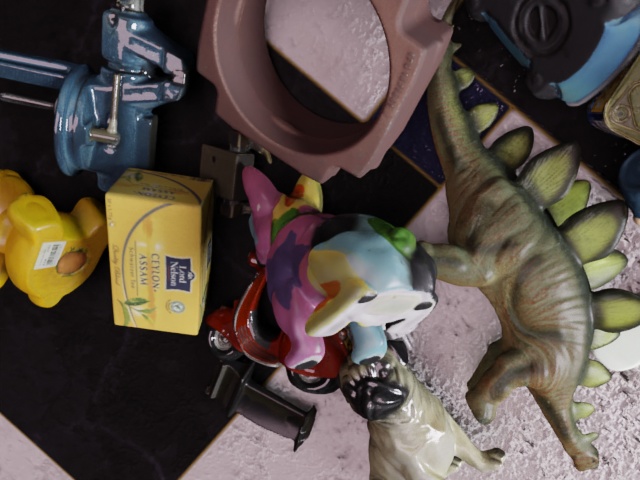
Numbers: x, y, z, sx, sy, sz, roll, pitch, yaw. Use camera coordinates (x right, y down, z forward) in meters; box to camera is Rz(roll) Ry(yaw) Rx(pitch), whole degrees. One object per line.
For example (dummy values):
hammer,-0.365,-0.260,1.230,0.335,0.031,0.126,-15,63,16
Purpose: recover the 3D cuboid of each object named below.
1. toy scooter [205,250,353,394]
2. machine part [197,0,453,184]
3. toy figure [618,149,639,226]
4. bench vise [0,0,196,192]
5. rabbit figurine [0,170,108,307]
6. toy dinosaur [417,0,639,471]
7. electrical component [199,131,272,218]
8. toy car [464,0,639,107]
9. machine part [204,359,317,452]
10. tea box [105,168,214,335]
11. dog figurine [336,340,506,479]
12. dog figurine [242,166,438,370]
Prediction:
toy scooter,-0.042,0.086,0.599,0.184,0.075,0.135,14,105,16
machine part,-0.001,-0.171,0.483,0.201,0.087,0.201,34,132,8
toy figure,0.305,-0.026,0.453,0.154,0.058,0.064,26,133,-33
bench vise,-0.259,-0.160,0.559,0.241,0.129,0.223,10,126,-6
rabbit figurine,-0.349,-0.011,0.649,0.173,0.122,0.162,39,120,17
toy dinosaur,0.177,0.007,0.511,0.199,0.105,0.471,-26,92,12
electrical component,-0.093,-0.070,0.590,0.078,0.045,0.102,15,106,40
toy car,0.206,-0.199,0.449,0.162,0.103,0.109,54,150,18
machine part,-0.070,0.194,0.646,0.139,0.039,0.084,31,116,5
tea box,-0.171,0.015,0.585,0.098,0.068,0.169,7,121,-1
dog figurine,0.072,0.203,0.574,0.190,0.121,0.172,48,125,2
dog figurine,-0.001,-0.002,0.497,0.191,0.108,0.219,-57,45,45
